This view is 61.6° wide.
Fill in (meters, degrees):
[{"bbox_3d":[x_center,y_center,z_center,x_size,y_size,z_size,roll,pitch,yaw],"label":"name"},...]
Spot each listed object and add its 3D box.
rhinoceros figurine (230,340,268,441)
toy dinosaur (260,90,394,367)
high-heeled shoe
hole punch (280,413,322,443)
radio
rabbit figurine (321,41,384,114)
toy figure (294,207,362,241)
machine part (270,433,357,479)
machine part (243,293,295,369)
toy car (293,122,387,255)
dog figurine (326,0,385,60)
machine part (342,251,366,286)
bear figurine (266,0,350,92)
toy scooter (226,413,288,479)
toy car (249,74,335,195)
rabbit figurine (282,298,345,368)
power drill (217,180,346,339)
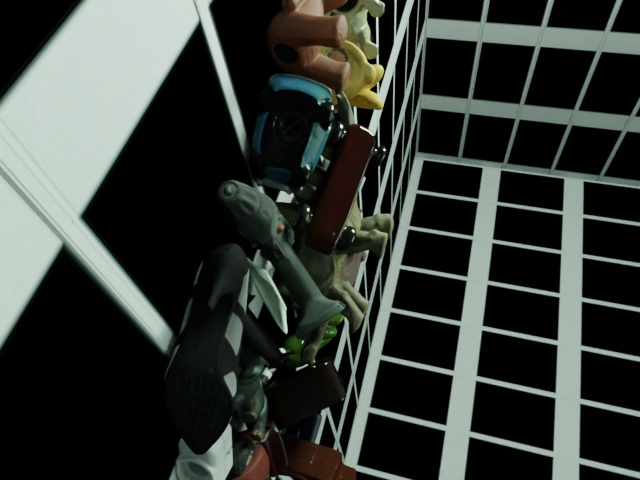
[{"bbox_3d":[-0.110,0.218,0.810,0.112,0.073,0.190,-64,159,-47],"label":"rhinoceros figurine"},{"bbox_3d":[0.015,-0.016,0.874,0.105,0.199,0.470,-40,145,-78],"label":"toy dinosaur"},{"bbox_3d":[-0.133,0.130,0.672,0.145,0.086,0.248,-86,-172,-68],"label":"high-heeled shoe"},{"bbox_3d":[-0.068,0.415,1.152,0.115,0.092,0.142,-48,-160,51],"label":"hole punch"},{"bbox_3d":[-0.025,0.273,0.987,0.229,0.131,0.073,84,-19,-82],"label":"radio"},{"bbox_3d":[0.032,-0.277,0.939,0.173,0.162,0.122,124,-34,-79],"label":"rabbit figurine"},{"bbox_3d":[0.001,-0.001,0.976,0.180,0.082,0.089,-54,175,12],"label":"toy figure"},{"bbox_3d":[-0.037,0.489,1.037,0.087,0.201,0.201,-52,150,-59],"label":"machine part"},{"bbox_3d":[-0.094,0.119,0.739,0.139,0.039,0.084,50,23,-8],"label":"machine part"},{"bbox_3d":[0.028,-0.075,0.780,0.053,0.089,0.202,-14,-126,68],"label":"toy car"},{"bbox_3d":[0.053,-0.429,1.020,0.191,0.121,0.172,-86,-179,-60],"label":"dog figurine"},{"bbox_3d":[0.045,0.028,1.136,0.179,0.056,0.179,-42,139,-52],"label":"machine part"},{"bbox_3d":[0.002,-0.328,0.776,0.120,0.132,0.196,82,28,-59],"label":"bear figurine"},{"bbox_3d":[-0.103,0.361,0.883,0.184,0.075,0.135,-60,132,-68],"label":"toy scooter"},{"bbox_3d":[-0.038,-0.148,0.775,0.103,0.109,0.161,-41,145,-81],"label":"toy car"},{"bbox_3d":[-0.028,0.185,1.126,0.170,0.121,0.159,-59,170,-10],"label":"rabbit figurine"},{"bbox_3d":[-0.053,0.028,0.722,0.086,0.207,0.232,-39,172,-1],"label":"power drill"}]
